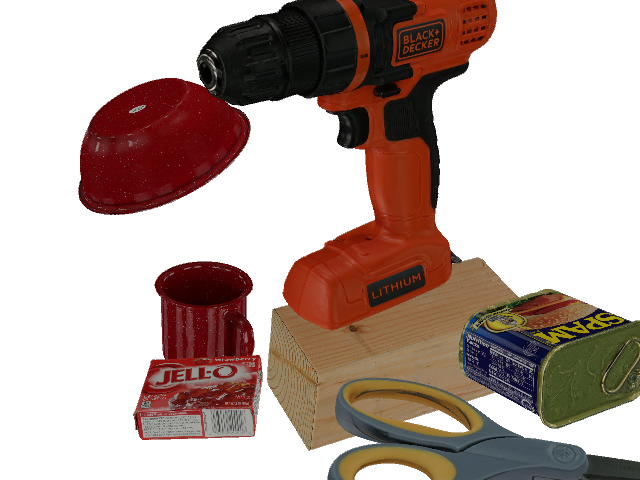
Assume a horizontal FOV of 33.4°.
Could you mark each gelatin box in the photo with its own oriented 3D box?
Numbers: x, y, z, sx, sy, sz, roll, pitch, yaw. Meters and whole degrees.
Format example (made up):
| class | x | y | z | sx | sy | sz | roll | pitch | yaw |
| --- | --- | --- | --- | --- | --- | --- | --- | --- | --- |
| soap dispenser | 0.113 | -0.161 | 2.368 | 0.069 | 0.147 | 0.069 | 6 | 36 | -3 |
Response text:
| class | x | y | z | sx | sy | sz | roll | pitch | yaw |
| --- | --- | --- | --- | --- | --- | --- | --- | --- | --- |
| gelatin box | -0.091 | 0.118 | 0.812 | 0.089 | 0.030 | 0.073 | -2 | 25 | 3 |

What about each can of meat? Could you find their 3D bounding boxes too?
| class | x | y | z | sx | sy | sz | roll | pitch | yaw |
| --- | --- | --- | --- | --- | --- | --- | --- | --- | --- |
| can of meat | 0.155 | 0.074 | 0.711 | 0.101 | 0.057 | 0.084 | -12 | 21 | -31 |

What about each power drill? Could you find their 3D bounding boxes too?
| class | x | y | z | sx | sy | sz | roll | pitch | yaw |
| --- | --- | --- | --- | --- | --- | --- | --- | --- | --- |
| power drill | 0.018 | -0.047 | 0.590 | 0.184 | 0.188 | 0.057 | -19 | 36 | -31 |

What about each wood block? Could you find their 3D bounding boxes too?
| class | x | y | z | sx | sy | sz | roll | pitch | yaw |
| --- | --- | --- | --- | --- | --- | --- | --- | --- | --- |
| wood block | 0.067 | 0.093 | 0.921 | 0.205 | 0.090 | 0.091 | -12 | 40 | -23 |

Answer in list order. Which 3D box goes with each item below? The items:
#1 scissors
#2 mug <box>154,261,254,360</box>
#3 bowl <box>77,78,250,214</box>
| class | x | y | z | sx | sy | sz | roll | pitch | yaw |
| --- | --- | --- | --- | --- | --- | --- | --- | --- | --- |
| scissors | 0.091 | 0.105 | 0.457 | 0.202 | 0.016 | 0.096 | 15 | 33 | 24 |
| mug | -0.104 | 0.081 | 1.026 | 0.117 | 0.081 | 0.093 | 25 | 34 | 38 |
| bowl | -0.144 | -0.091 | 0.909 | 0.162 | 0.055 | 0.162 | -16 | 34 | 11 |
